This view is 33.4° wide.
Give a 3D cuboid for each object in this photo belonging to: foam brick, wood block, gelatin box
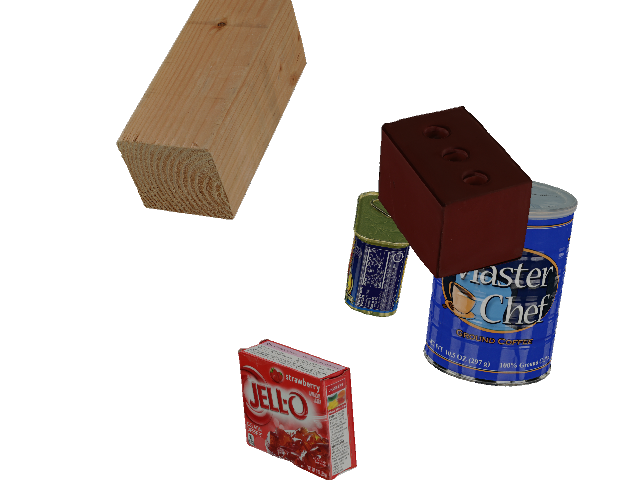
[{"bbox_3d":[0.070,-0.026,0.572,0.053,0.051,0.078,-14,42,-18],"label":"foam brick"},{"bbox_3d":[-0.093,-0.128,0.970,0.091,0.206,0.090,8,-37,19],"label":"wood block"},{"bbox_3d":[-0.017,0.114,0.728,0.030,0.073,0.089,-18,21,-41],"label":"gelatin box"}]

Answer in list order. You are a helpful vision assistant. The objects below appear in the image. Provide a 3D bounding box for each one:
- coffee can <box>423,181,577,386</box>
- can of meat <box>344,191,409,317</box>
[{"bbox_3d":[0.139,0.029,0.837,0.103,0.140,0.103,4,17,-2],"label":"coffee can"},{"bbox_3d":[0.056,0.013,1.033,0.057,0.084,0.102,9,28,1],"label":"can of meat"}]
